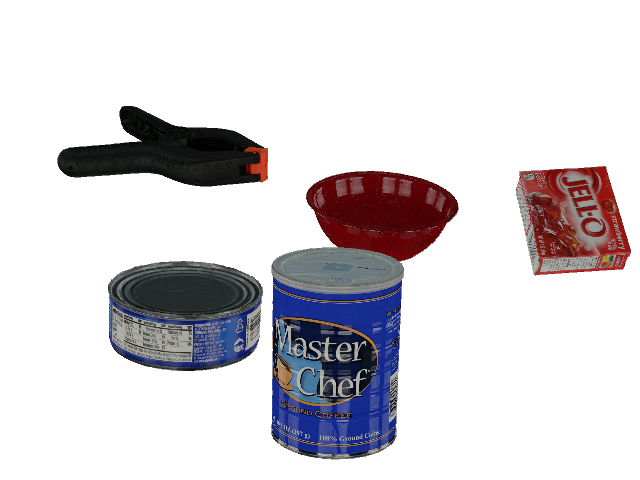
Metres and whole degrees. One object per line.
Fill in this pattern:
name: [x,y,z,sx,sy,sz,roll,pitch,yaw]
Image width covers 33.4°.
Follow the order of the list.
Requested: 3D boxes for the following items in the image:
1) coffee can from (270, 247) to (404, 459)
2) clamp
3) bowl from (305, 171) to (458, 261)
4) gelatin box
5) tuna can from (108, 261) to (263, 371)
coffee can: [0.012,0.086,0.842,0.103,0.140,0.103,1,15,0]
clamp: [-0.130,-0.072,0.896,0.172,0.039,0.120,13,37,25]
bowl: [0.064,-0.020,1.140,0.162,0.055,0.162,3,25,-2]
gelatin box: [0.202,-0.017,0.860,0.073,0.089,0.030,-3,-34,-2]
tuna can: [-0.076,0.041,0.598,0.086,0.034,0.086,3,18,-1]
